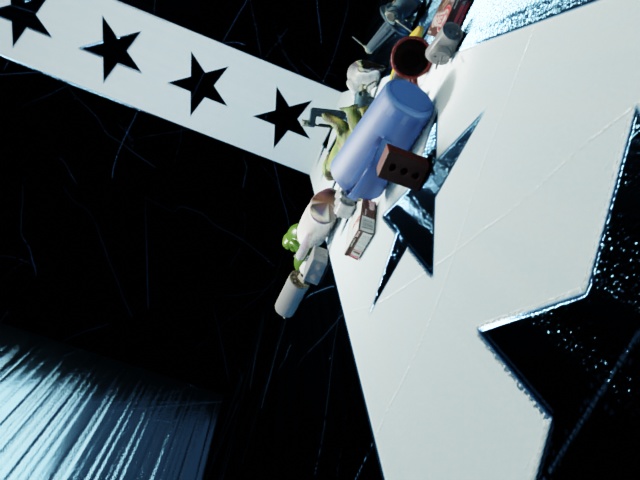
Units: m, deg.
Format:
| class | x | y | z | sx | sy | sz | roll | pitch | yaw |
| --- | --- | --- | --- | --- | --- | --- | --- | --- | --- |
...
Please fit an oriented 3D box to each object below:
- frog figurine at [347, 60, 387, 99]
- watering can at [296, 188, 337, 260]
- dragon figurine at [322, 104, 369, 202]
| class | x | y | z | sx | sy | sz | roll | pitch | yaw |
| --- | --- | --- | --- | --- | --- | --- | --- | --- | --- |
| frog figurine | 0.152 | -0.551 | 1.831 | 0.139 | 0.124 | 0.156 | -32 | -32 | -42 |
| watering can | 0.005 | -0.084 | 1.678 | 0.219 | 0.104 | 0.356 | -60 | 3 | 45 |
| dragon figurine | 0.113 | -0.213 | 1.250 | 0.411 | 0.122 | 0.241 | 9 | 104 | 60 |
